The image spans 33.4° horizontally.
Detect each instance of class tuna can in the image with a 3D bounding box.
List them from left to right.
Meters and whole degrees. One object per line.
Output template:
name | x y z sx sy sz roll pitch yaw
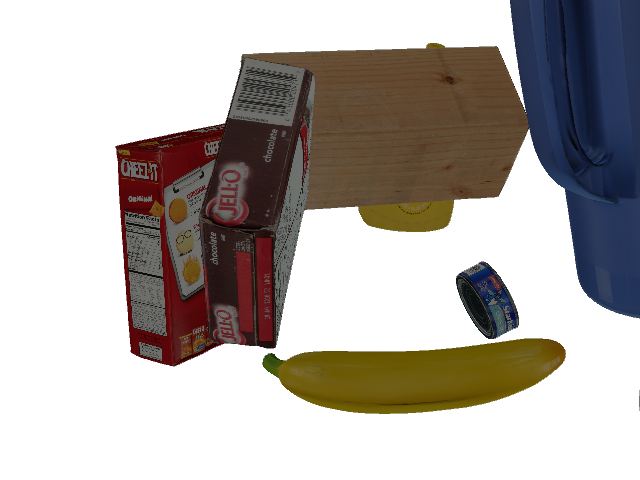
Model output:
tuna can | 0.190 0.069 1.221 0.033 0.086 0.086 -26 4 -9

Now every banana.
banana | 0.060 0.081 0.670 0.198 0.037 0.069 -1 25 2

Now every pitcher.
pitcher | 0.178 -0.080 0.572 0.149 0.243 0.145 -7 22 7

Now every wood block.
wood block | 0.043 -0.088 0.831 0.206 0.091 0.090 -4 -36 -14

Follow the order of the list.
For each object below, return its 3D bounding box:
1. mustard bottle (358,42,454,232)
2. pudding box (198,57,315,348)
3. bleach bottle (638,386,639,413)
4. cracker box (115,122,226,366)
mustard bottle | 0.099 -0.104 1.071 0.096 0.192 0.058 3 27 -12
pudding box | -0.030 -0.018 0.518 0.039 0.113 0.090 9 -41 4
bleach bottle | 0.289 0.062 0.760 0.103 0.068 0.250 10 22 19
cracker box | -0.122 -0.001 1.075 0.072 0.214 0.163 9 18 35
